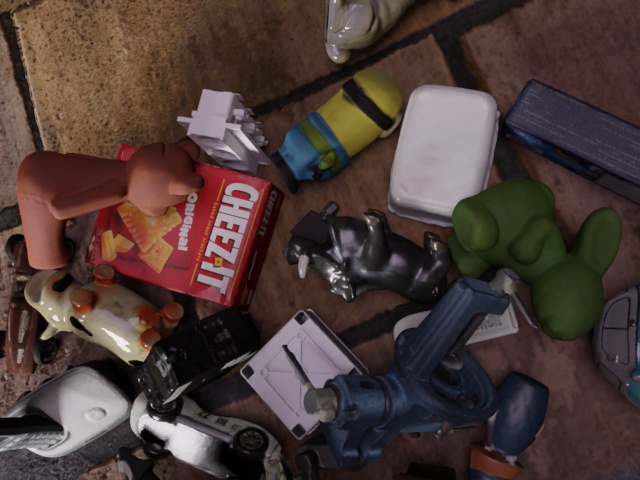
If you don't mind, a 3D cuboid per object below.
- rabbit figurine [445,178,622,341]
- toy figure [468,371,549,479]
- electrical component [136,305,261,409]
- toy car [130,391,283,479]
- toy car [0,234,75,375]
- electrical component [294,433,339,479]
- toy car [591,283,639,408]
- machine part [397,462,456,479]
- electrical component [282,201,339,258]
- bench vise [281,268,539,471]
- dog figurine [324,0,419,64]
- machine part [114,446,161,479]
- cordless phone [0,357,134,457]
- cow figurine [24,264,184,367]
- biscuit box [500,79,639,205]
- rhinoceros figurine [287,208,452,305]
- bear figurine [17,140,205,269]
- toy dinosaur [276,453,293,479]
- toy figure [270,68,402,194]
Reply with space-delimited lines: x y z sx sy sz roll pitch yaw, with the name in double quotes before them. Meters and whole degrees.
"rabbit figurine" 0.239 0.026 0.578 0.159 0.121 0.170 -21 61 -14
"toy figure" 0.200 0.221 0.582 0.064 0.057 0.154 23 91 20
"electrical component" -0.135 0.133 0.627 0.115 0.134 0.058 -43 73 47
"toy car" -0.136 0.239 0.643 0.202 0.056 0.073 17 112 13
"toy car" -0.397 0.080 0.732 0.089 0.053 0.202 6 81 10
"electrical component" 0.013 0.242 0.599 0.078 0.102 0.045 -9 83 20
"toy car" 0.336 0.105 0.552 0.103 0.109 0.161 1 72 29
"machine part" 0.101 0.312 0.532 0.056 0.179 0.179 4 82 16
"electrical component" -0.001 -0.002 0.677 0.094 0.021 0.063 -44 76 2
"bench vise" 0.101 0.120 0.529 0.223 0.129 0.240 18 118 -24
"dog figurine" 0.104 -0.306 0.675 0.191 0.121 0.172 4 116 -5
"machine part" -0.194 0.305 0.647 0.139 0.084 0.039 40 46 5
"cordless phone" -0.325 0.200 0.629 0.147 0.184 0.089 -31 72 6
"cow figurine" -0.278 0.095 0.679 0.195 0.127 0.085 27 44 -1
"biscuit box" 0.311 -0.108 0.611 0.203 0.059 0.063 32 90 14
"rhinoceros figurine" 0.058 0.021 0.628 0.190 0.073 0.112 15 103 0
"bear figurine" -0.236 -0.052 0.626 0.196 0.131 0.120 -4 41 -19
"toy dinosaur" -0.133 0.315 0.540 0.405 0.192 0.131 -18 105 36
"toy figure" 0.022 -0.133 0.659 0.180 0.089 0.082 -34 81 2
